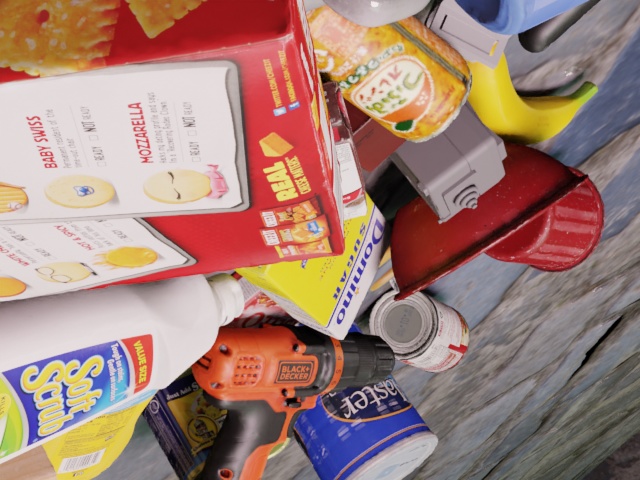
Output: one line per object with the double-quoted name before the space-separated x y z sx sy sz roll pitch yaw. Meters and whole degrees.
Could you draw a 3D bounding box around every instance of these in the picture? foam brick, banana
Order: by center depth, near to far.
"foam brick" 0.034 -0.088 0.627 0.078 0.051 0.053 -40 154 11
"banana" 0.136 -0.101 0.755 0.197 0.037 0.070 4 115 -57

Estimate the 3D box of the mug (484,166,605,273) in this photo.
"mug" 0.166 -0.017 0.890 0.117 0.093 0.081 -21 163 38

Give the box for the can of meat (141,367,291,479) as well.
"can of meat" -0.083 0.144 0.857 0.101 0.084 0.057 -21 152 -29

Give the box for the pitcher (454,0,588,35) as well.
"pitcher" 0.162 -0.207 0.503 0.242 0.149 0.145 -29 170 -6

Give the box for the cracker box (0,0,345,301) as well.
"cracker box" -0.105 -0.042 0.416 0.214 0.072 0.164 -7 154 5

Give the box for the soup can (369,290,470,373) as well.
"soup can" 0.094 0.085 0.995 0.068 0.068 0.102 -40 155 11

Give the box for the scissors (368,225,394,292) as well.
"scissors" 0.088 -0.025 0.847 0.096 0.016 0.202 -9 145 -52

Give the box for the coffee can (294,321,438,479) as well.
"coffee can" 0.020 0.143 0.918 0.102 0.140 0.103 -28 155 -15

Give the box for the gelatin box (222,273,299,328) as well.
"gelatin box" -0.040 0.046 0.799 0.073 0.030 0.089 -39 155 8

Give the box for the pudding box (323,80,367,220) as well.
"pudding box" -0.024 -0.035 0.562 0.090 0.039 0.113 -15 160 3

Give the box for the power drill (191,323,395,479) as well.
"power drill" -0.030 0.153 0.800 0.184 0.057 0.188 7 100 -40

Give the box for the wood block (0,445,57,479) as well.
"wood block" -0.275 0.153 0.623 0.205 0.091 0.090 -11 147 -43

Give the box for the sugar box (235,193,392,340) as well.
"sugar box" -0.004 0.001 0.704 0.093 0.048 0.176 -64 155 -8

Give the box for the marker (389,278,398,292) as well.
"marker" 0.115 0.010 0.945 0.121 0.020 0.020 -29 155 -13

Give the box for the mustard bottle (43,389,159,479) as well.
"mustard bottle" -0.150 0.095 0.714 0.096 0.058 0.192 -6 143 -40

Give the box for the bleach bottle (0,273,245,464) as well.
"bleach bottle" -0.139 0.058 0.569 0.250 0.068 0.103 -20 138 -44

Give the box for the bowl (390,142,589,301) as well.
"bowl" 0.106 -0.022 0.754 0.162 0.055 0.162 -33 178 -1

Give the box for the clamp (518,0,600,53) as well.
"clamp" 0.214 -0.202 0.663 0.164 0.036 0.210 -21 150 -27
